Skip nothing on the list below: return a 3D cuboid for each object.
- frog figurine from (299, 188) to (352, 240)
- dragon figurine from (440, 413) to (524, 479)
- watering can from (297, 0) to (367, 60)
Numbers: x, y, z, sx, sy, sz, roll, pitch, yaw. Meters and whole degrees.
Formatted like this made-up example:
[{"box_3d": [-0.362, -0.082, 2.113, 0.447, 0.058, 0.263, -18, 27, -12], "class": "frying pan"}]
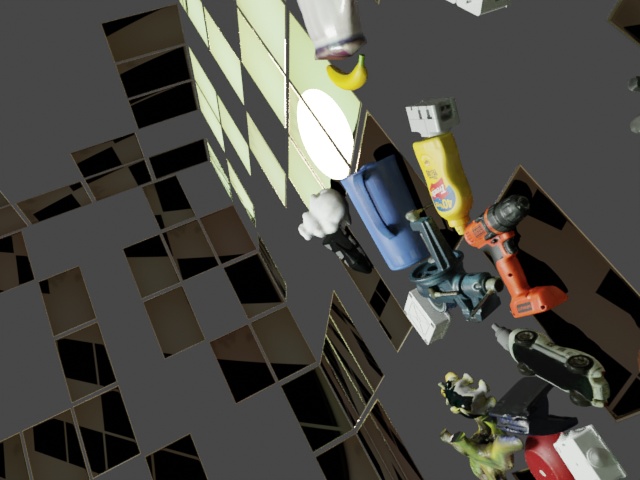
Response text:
[{"box_3d": [0.005, -0.077, 1.535, 0.160, 0.139, 0.120, -23, 165, -18], "class": "frog figurine"}, {"box_3d": [0.413, 0.518, 1.168, 0.123, 0.244, 0.406, -34, 175, -11], "class": "dragon figurine"}, {"box_3d": [0.031, -0.474, 1.019, 0.104, 0.350, 0.221, -24, 109, -15], "class": "watering can"}]
